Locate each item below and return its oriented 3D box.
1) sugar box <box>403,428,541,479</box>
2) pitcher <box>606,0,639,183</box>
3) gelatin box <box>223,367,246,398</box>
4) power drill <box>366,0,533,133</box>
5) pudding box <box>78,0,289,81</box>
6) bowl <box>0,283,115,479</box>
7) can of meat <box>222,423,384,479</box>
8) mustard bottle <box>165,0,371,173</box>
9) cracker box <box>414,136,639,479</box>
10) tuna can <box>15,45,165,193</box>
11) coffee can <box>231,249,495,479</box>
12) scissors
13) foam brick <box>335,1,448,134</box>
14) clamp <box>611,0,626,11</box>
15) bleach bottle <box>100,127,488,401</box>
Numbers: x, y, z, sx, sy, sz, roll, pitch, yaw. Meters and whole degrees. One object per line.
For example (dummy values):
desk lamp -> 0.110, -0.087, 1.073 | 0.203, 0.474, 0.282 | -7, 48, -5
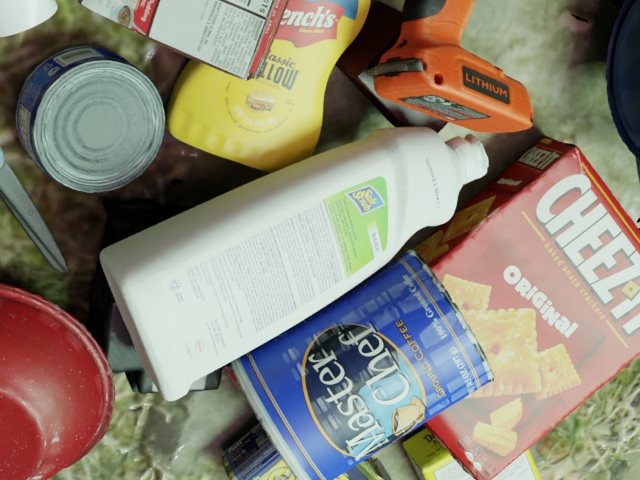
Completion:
sugar box -> 0.144, 0.218, 0.921 | 0.093, 0.048, 0.176 | -30, 126, -7
pitcher -> 0.332, -0.109, 0.744 | 0.242, 0.145, 0.149 | -3, 160, -20
gelatin box -> -0.018, 0.101, 0.769 | 0.073, 0.089, 0.030 | -37, 165, -1
power drill -> 0.108, -0.166, 0.673 | 0.184, 0.057, 0.187 | 12, 83, -34
pudding box -> -0.072, -0.154, 0.613 | 0.113, 0.039, 0.090 | 24, 105, 4
bowl -> -0.213, 0.108, 0.672 | 0.162, 0.055, 0.162 | 0, 120, -1
can of meat -> -0.014, 0.174, 0.822 | 0.084, 0.057, 0.102 | -40, 123, 1
mustard bottle -> -0.021, -0.141, 0.661 | 0.096, 0.058, 0.192 | 18, 106, -16
cracker box -> 0.146, 0.054, 0.799 | 0.213, 0.072, 0.164 | -40, 106, 0
tuna can -> -0.139, -0.073, 0.651 | 0.086, 0.034, 0.086 | -14, 118, -28
coffee can -> 0.027, 0.085, 0.696 | 0.140, 0.103, 0.102 | -32, 123, -3
scissors -> -0.222, -0.052, 0.643 | 0.096, 0.016, 0.202 | -17, 120, -16
foam brick -> 0.054, -0.111, 0.713 | 0.053, 0.051, 0.078 | -47, 123, 3
clamp -> 0.264, -0.169, 0.785 | 0.120, 0.039, 0.171 | -29, 127, -1
bleach bottle -> -0.004, 0.001, 0.672 | 0.250, 0.068, 0.102 | -25, 122, -16
